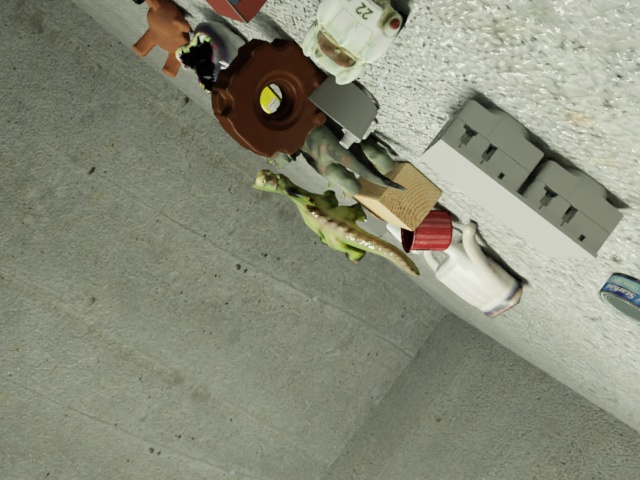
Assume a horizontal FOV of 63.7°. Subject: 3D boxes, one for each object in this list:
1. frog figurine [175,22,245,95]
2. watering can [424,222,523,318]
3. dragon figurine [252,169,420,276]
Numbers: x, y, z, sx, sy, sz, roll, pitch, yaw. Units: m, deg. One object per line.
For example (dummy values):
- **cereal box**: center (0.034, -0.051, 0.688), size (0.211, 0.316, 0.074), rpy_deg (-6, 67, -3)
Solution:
- **frog figurine**: center (-0.173, -0.347, 0.972), size (0.138, 0.120, 0.162), rpy_deg (29, -148, 17)
- **watering can**: center (0.332, 0.066, 1.095), size (0.225, 0.105, 0.344), rpy_deg (37, 170, 5)
- **dragon figurine**: center (0.003, -0.053, 1.046), size (0.415, 0.122, 0.240), rpy_deg (30, -177, 43)
